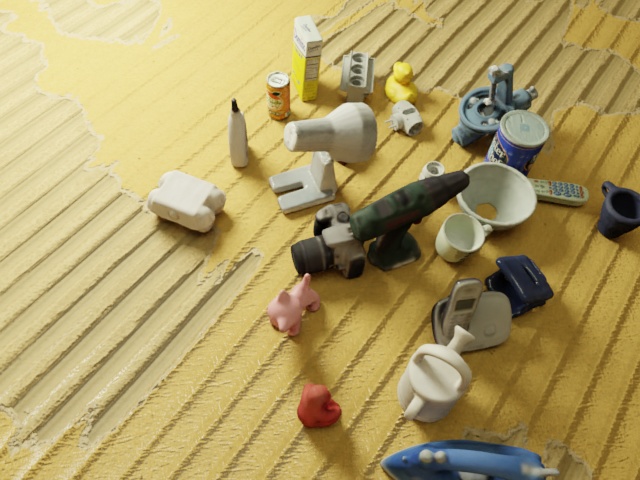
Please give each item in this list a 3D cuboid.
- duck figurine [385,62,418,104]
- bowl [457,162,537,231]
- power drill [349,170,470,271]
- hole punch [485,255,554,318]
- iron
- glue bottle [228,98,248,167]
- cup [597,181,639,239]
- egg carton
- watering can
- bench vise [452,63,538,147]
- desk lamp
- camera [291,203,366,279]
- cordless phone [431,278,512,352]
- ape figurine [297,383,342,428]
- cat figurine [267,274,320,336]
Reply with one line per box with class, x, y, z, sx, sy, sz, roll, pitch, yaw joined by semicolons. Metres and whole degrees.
duck figurine;0.202;-0.384;1.385;0.077;0.086;0.104;-13;59;-11
bowl;0.363;-0.080;1.209;0.167;0.075;0.167;2;57;-2
power drill;0.162;-0.033;1.087;0.230;0.208;0.075;-20;61;-15
hole punch;0.388;0.078;1.100;0.101;0.091;0.108;-20;61;-15
iron;0.229;0.355;0.884;0.258;0.141;0.118;8;57;2
glue bottle;-0.175;-0.236;1.217;0.037;0.173;0.078;1;57;-2
cup;0.615;-0.057;1.198;0.092;0.095;0.117;-19;60;-14
egg carton;-0.273;-0.078;1.171;0.150;0.069;0.107;20;59;9
watering can;0.193;0.217;0.939;0.101;0.194;0.173;14;58;6
bench vise;0.398;-0.324;1.280;0.121;0.220;0.208;41;64;21
desk lamp;0.004;-0.171;1.162;0.203;0.213;0.117;-19;60;-15
camera;0.010;0.004;1.118;0.137;0.101;0.143;-14;59;-12
cordless phone;0.279;0.122;1.010;0.147;0.185;0.094;-9;58;-9
ape figurine;-0.003;0.270;0.953;0.076;0.092;0.077;-22;61;-16
cat figurine;-0.051;0.116;1.033;0.067;0.118;0.128;29;60;15
